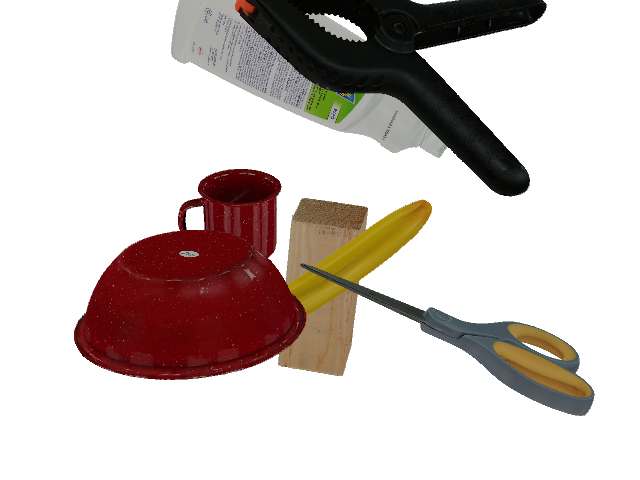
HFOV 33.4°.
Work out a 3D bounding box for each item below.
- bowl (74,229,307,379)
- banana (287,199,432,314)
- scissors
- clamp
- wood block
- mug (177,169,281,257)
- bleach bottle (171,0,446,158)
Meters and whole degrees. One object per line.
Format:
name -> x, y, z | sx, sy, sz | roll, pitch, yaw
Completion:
bowl -> -0.091, 0.034, 0.736 | 0.162, 0.055, 0.162 | -2, 22, 0
banana -> 0.023, 0.027, 1.019 | 0.198, 0.037, 0.069 | -35, 1, -2
scissors -> 0.090, 0.053, 0.705 | 0.202, 0.016, 0.096 | 29, 22, 18
clamp -> 0.048, -0.115, 0.673 | 0.209, 0.164, 0.036 | 12, -33, -12
wood block -> 0.003, 0.060, 1.394 | 0.090, 0.206, 0.090 | 8, 23, 5
mug -> -0.102, -0.024, 1.203 | 0.117, 0.081, 0.093 | -7, 30, -14
bleach bottle -> -0.003, -0.140, 0.902 | 0.251, 0.068, 0.103 | 31, -36, 7
